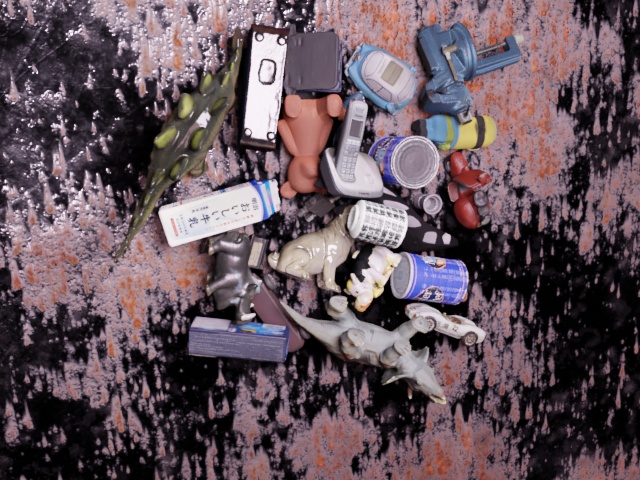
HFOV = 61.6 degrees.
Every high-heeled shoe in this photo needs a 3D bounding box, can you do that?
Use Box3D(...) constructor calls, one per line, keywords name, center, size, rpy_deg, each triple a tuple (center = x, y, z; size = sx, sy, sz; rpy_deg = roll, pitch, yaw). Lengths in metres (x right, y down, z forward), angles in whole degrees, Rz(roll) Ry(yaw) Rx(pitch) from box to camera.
Box3D(name="high-heeled shoe", center=(0.204, -0.052, 1.185), size=(0.248, 0.086, 0.145), rpy_deg=(4, 78, -32))

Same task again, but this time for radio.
Box3D(name="radio", center=(-0.111, -0.285, 1.023), size=(0.073, 0.131, 0.229), rpy_deg=(4, 99, -12))

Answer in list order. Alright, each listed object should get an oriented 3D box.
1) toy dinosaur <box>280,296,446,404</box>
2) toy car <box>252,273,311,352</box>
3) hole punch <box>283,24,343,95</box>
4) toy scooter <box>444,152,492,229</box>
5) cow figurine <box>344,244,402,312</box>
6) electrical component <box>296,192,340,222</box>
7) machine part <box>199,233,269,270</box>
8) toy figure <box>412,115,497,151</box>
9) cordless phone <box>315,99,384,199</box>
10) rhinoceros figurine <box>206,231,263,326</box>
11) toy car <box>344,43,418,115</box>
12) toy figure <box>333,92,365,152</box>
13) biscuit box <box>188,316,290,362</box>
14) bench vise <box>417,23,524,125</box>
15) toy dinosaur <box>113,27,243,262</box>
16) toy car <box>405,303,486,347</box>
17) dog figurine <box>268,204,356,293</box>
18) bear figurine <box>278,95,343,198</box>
Box3D(name="toy dinosaur", center=(0.095, 0.226, 1.173), size=(0.405, 0.131, 0.192), rpy_deg=(21, 139, -1))
Box3D(name="toy car", center=(-0.101, 0.154, 1.147), size=(0.089, 0.053, 0.202), rpy_deg=(-30, 106, 14))
Box3D(name="hole punch", center=(-0.010, -0.350, 1.070), size=(0.116, 0.092, 0.142), rpy_deg=(5, 103, 14))
Box3D(name="toy scooter", center=(0.333, -0.102, 1.167), size=(0.075, 0.135, 0.183), rpy_deg=(-24, 106, -10))
Box3D(name="cow figurine", center=(0.097, 0.072, 1.132), size=(0.098, 0.167, 0.068), rpy_deg=(34, 135, 8))
Box3D(name="electrical component", center=(-0.002, -0.074, 1.123), size=(0.094, 0.021, 0.063), rpy_deg=(-36, 152, 15))
Box3D(name="machine part", center=(-0.178, 0.019, 1.112), size=(0.139, 0.039, 0.084), rpy_deg=(9, 106, -17))
Box3D(name="toy figure", center=(0.291, -0.230, 1.157), size=(0.180, 0.089, 0.082), rpy_deg=(0, 105, -17))
Box3D(name="cordless phone", center=(0.074, -0.175, 1.045), size=(0.146, 0.089, 0.184), rpy_deg=(0, 110, -44))
Box3D(name="rhinoceros figurine", center=(-0.171, 0.076, 1.064), size=(0.112, 0.073, 0.190), rpy_deg=(-5, 103, -12))
Box3D(name="toy car", center=(0.136, -0.332, 1.093), size=(0.161, 0.103, 0.109), rpy_deg=(33, 90, -19))
Box3D(name="toy figure", center=(0.060, -0.230, 1.112), size=(0.058, 0.064, 0.154), rpy_deg=(6, 100, -6))
Box3D(name="biscuit box", center=(-0.165, 0.206, 1.109), size=(0.203, 0.059, 0.062), rpy_deg=(6, 109, 0))
Box3D(name="bench vise", center=(0.314, -0.356, 1.103), size=(0.241, 0.128, 0.223), rpy_deg=(-20, 71, -3))
Box3D(name="toy dinosaur", center=(-0.247, -0.176, 0.973), size=(0.105, 0.198, 0.471), rpy_deg=(26, 90, -10))
Box3D(name="toy car", center=(0.288, 0.192, 1.241), size=(0.202, 0.074, 0.056), rpy_deg=(21, 98, -17))
Box3D(name="dog figurine", center=(-0.002, -0.003, 1.128), size=(0.172, 0.121, 0.190), rpy_deg=(22, 82, -26))
Box3D(name="bear figurine", center=(-0.025, -0.181, 1.068), size=(0.120, 0.132, 0.195), rpy_deg=(-2, 95, -16))
